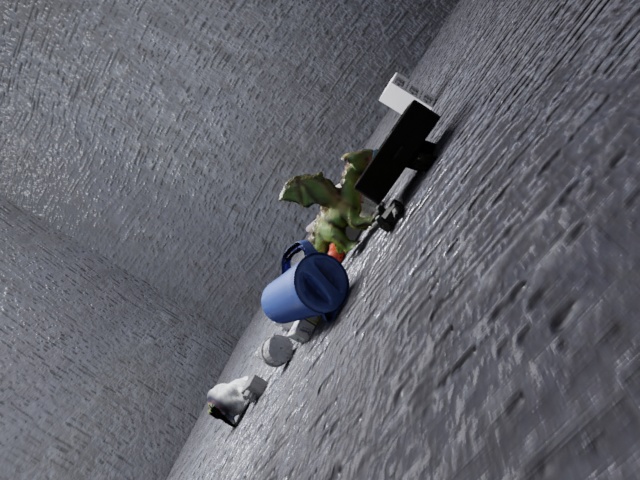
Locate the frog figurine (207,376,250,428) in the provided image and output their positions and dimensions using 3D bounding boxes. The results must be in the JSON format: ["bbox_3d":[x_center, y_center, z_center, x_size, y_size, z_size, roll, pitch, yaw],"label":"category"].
[{"bbox_3d":[-0.268,0.475,1.596,0.137,0.121,0.163,-8,31,40],"label":"frog figurine"}]

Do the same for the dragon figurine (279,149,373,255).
[{"bbox_3d":[0.004,-0.066,1.310,0.406,0.242,0.124,-43,9,19],"label":"dragon figurine"}]

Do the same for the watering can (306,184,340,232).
[{"bbox_3d":[0.058,-0.134,2.073,0.345,0.104,0.227,-48,7,12],"label":"watering can"}]
